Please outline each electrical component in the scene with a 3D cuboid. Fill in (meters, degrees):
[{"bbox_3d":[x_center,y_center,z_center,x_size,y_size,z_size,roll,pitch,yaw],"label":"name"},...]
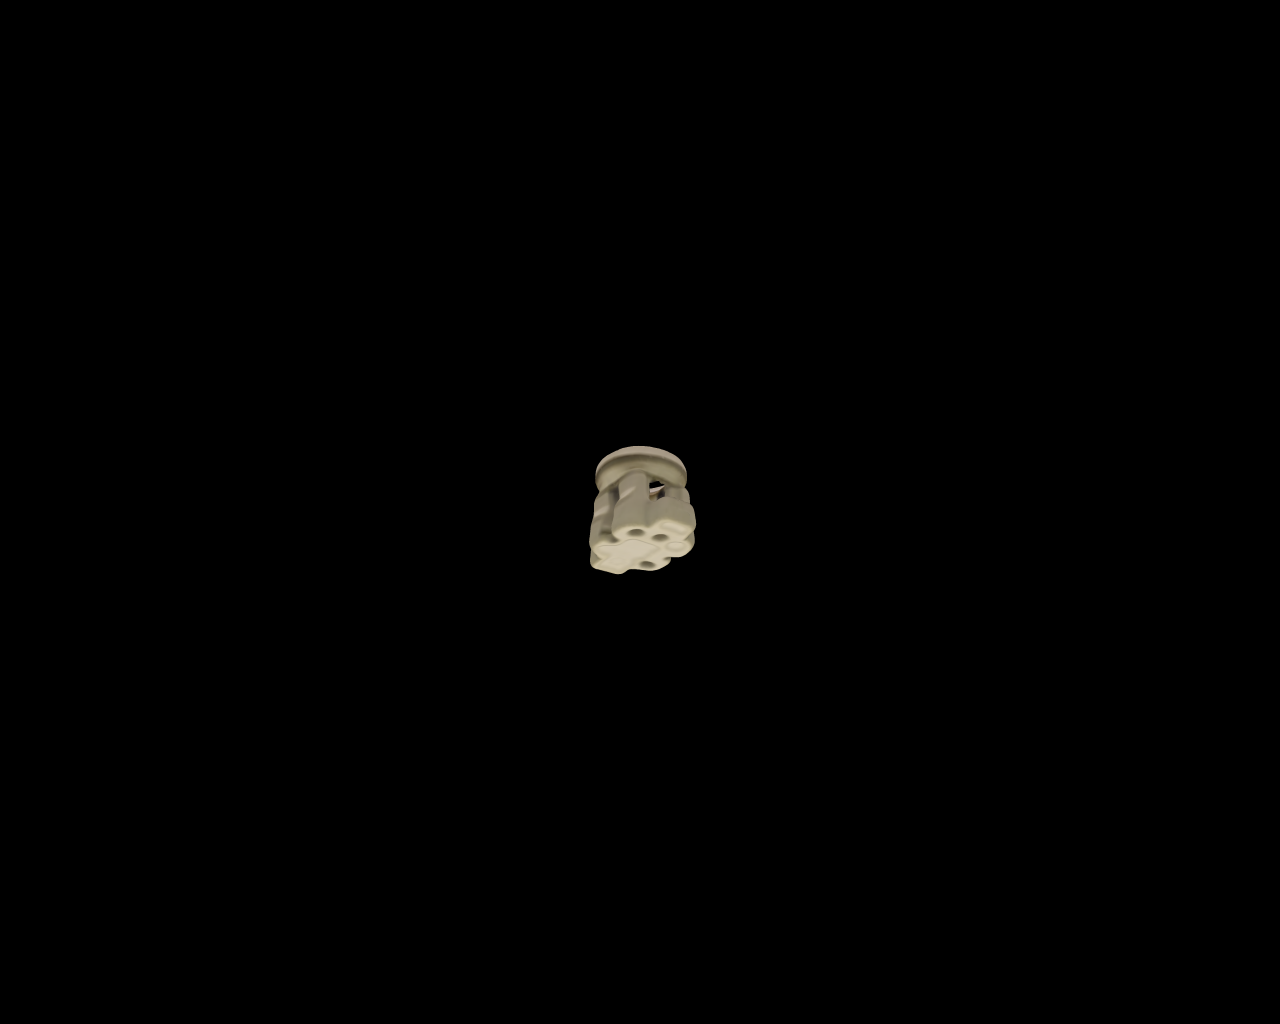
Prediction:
[{"bbox_3d":[0.001,-0.003,0.650,0.058,0.057,0.078,19,-34,-31],"label":"electrical component"}]
